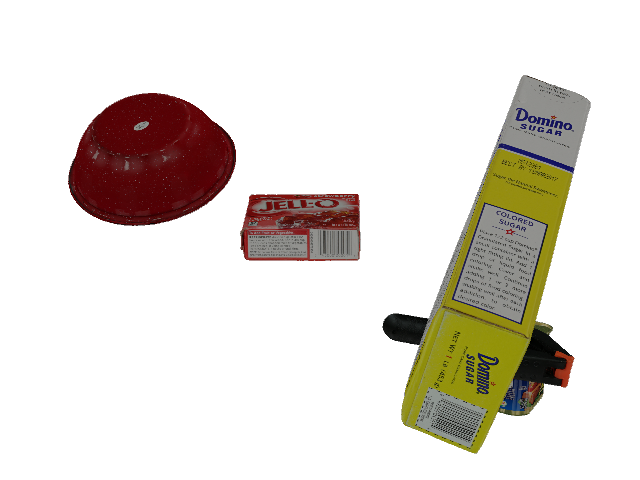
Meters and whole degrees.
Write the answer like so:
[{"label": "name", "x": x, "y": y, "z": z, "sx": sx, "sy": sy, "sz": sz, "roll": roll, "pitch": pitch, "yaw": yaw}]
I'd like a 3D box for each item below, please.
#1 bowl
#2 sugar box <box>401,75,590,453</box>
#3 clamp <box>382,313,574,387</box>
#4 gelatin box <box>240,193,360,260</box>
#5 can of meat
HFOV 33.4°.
[{"label": "bowl", "x": -0.162, "y": -0.088, "z": 0.996, "sx": 0.162, "sy": 0.162, "sz": 0.055, "roll": 0, "pitch": -44, "yaw": 7}, {"label": "sugar box", "x": 0.090, "y": 0.007, "z": 0.529, "sx": 0.048, "sy": 0.093, "sz": 0.176, "roll": 22, "pitch": 48, "yaw": 8}, {"label": "clamp", "x": 0.156, "y": 0.087, "z": 0.992, "sx": 0.172, "sy": 0.039, "sz": 0.120, "roll": 20, "pitch": 31, "yaw": 22}, {"label": "gelatin box", "x": -0.014, "y": -0.012, "z": 0.821, "sx": 0.089, "sy": 0.030, "sz": 0.073, "roll": 0, "pitch": 23, "yaw": 2}, {"label": "can of meat", "x": 0.220, "y": 0.141, "z": 1.193, "sx": 0.058, "sy": 0.084, "sz": 0.102, "roll": 8, "pitch": 12, "yaw": 24}]
